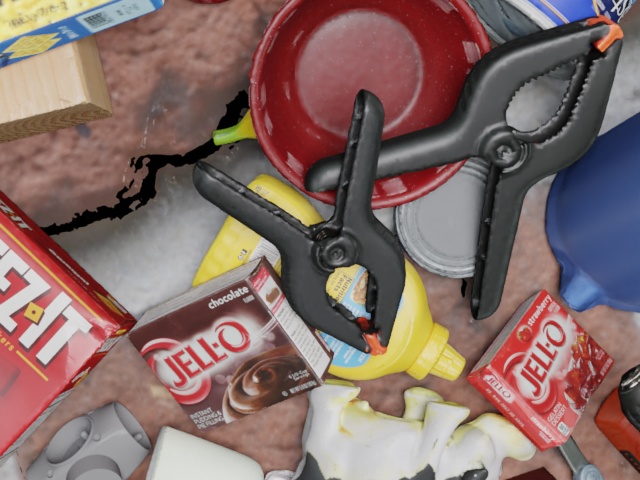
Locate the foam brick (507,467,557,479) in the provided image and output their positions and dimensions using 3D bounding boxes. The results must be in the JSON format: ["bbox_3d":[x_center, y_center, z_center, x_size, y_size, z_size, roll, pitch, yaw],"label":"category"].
[{"bbox_3d":[0.150,0.208,0.744,0.051,0.053,0.078,-18,91,-1],"label":"foam brick"}]

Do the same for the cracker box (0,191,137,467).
[{"bbox_3d":[-0.260,0.079,0.729,0.164,0.072,0.213,43,90,0],"label":"cracker box"}]

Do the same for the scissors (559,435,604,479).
[{"bbox_3d":[0.209,0.173,0.759,0.096,0.016,0.202,-10,75,-23],"label":"scissors"}]

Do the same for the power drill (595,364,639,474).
[{"bbox_3d":[0.238,0.139,0.677,0.057,0.187,0.184,-43,92,1],"label":"power drill"}]

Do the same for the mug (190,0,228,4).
[{"bbox_3d":[-0.076,-0.218,0.716,0.093,0.081,0.117,33,92,11],"label":"mug"}]

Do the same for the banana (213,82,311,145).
[{"bbox_3d":[-0.016,-0.153,0.746,0.069,0.037,0.198,17,90,-1],"label":"banana"}]

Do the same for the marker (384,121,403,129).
[{"bbox_3d":[0.071,-0.082,0.757,0.121,0.020,0.020,1,91,0],"label":"marker"}]

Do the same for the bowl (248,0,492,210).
[{"bbox_3d":[0.031,-0.104,0.704,0.162,0.055,0.162,-3,111,-8],"label":"bowl"}]

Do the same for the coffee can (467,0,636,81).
[{"bbox_3d":[0.174,-0.193,0.715,0.103,0.103,0.140,38,90,-1],"label":"coffee can"}]

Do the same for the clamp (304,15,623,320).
[{"bbox_3d":[0.103,-0.063,0.677,0.164,0.036,0.210,30,109,-18],"label":"clamp"}]

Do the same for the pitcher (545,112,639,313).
[{"bbox_3d":[0.232,-0.035,0.648,0.145,0.243,0.149,-2,84,1],"label":"pitcher"}]

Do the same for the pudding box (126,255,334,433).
[{"bbox_3d":[-0.060,0.071,0.716,0.114,0.039,0.090,-26,109,28],"label":"pudding box"}]

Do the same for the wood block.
[{"bbox_3d":[-0.213,-0.177,0.719,0.091,0.090,0.206,-13,91,0],"label":"wood block"}]

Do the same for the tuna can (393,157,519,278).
[{"bbox_3d":[0.094,-0.017,0.750,0.086,0.034,0.086,0,91,-1],"label":"tuna can"}]

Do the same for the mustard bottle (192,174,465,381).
[{"bbox_3d":[0.015,0.041,0.737,0.191,0.058,0.096,31,103,-1],"label":"mustard bottle"}]

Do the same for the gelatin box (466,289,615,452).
[{"bbox_3d":[0.153,0.089,0.732,0.073,0.030,0.089,46,52,0],"label":"gelatin box"}]

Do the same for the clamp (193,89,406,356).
[{"bbox_3d":[-0.004,0.001,0.660,0.120,0.039,0.171,-13,112,2],"label":"clamp"}]
